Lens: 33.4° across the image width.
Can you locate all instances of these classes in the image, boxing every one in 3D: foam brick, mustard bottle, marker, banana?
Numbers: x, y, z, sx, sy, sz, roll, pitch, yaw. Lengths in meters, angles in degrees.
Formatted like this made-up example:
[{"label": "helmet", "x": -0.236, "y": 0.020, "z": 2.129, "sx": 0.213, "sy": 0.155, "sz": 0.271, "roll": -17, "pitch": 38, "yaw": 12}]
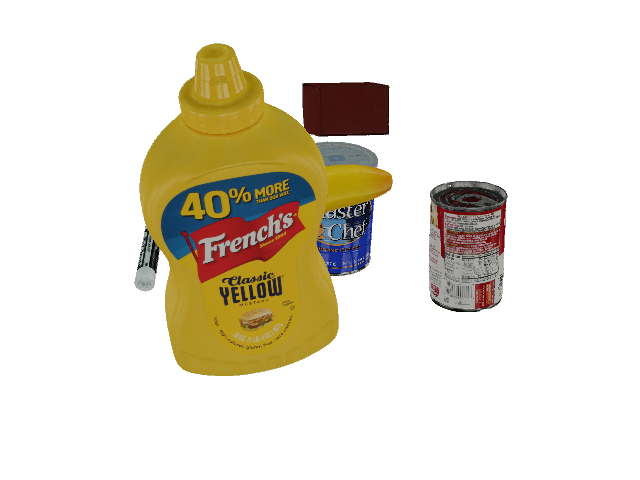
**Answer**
[{"label": "foam brick", "x": 0.026, "y": -0.134, "z": 1.090, "sx": 0.078, "sy": 0.051, "sz": 0.053, "roll": -3, "pitch": 13, "yaw": -19}, {"label": "mustard bottle", "x": -0.043, "y": -0.015, "z": 0.557, "sx": 0.096, "sy": 0.192, "sz": 0.058, "roll": -10, "pitch": 40, "yaw": -6}, {"label": "marker", "x": -0.167, "y": 0.004, "z": 1.055, "sx": 0.020, "sy": 0.020, "sz": 0.121, "roll": 0, "pitch": 38, "yaw": -1}, {"label": "banana", "x": -0.030, "y": -0.011, "z": 0.813, "sx": 0.197, "sy": 0.069, "sz": 0.037, "roll": -41, "pitch": -4, "yaw": -27}]

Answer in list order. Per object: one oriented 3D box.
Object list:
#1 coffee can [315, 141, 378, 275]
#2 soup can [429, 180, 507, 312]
[{"label": "coffee can", "x": 0.017, "y": -0.041, "z": 1.344, "sx": 0.103, "sy": 0.140, "sz": 0.103, "roll": 2, "pitch": 27, "yaw": -1}, {"label": "soup can", "x": 0.132, "y": 0.005, "z": 0.960, "sx": 0.068, "sy": 0.102, "sz": 0.068, "roll": -2, "pitch": 23, "yaw": 1}]
